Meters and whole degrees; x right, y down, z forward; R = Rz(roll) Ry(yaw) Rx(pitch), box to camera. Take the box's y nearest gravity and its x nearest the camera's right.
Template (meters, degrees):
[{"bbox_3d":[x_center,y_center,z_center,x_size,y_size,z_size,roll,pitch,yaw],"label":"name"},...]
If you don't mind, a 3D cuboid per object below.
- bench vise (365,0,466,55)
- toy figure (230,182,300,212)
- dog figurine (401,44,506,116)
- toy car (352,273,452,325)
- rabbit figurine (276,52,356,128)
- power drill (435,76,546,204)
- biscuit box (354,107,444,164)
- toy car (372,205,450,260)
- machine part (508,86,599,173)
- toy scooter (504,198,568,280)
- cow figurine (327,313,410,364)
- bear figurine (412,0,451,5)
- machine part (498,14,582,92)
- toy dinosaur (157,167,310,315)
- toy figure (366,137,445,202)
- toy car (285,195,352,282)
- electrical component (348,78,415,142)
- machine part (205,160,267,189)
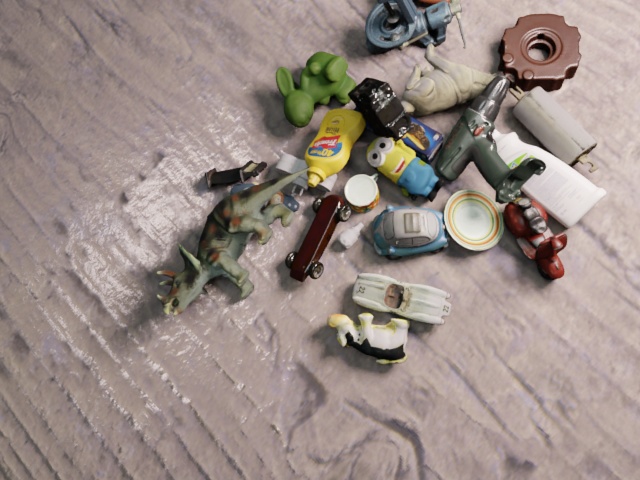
[{"bbox_3d":[0.185,-0.481,1.151,0.224,0.240,0.129,-3,79,26],"label":"bench vise"},{"bbox_3d":[-0.123,-0.088,1.201,0.155,0.058,0.064,12,118,11],"label":"toy figure"},{"bbox_3d":[0.285,-0.305,1.141,0.191,0.121,0.172,28,84,14],"label":"dog figurine"},{"bbox_3d":[0.166,0.119,1.096,0.202,0.056,0.073,13,80,14],"label":"toy car"},{"bbox_3d":[-0.029,-0.338,1.207,0.159,0.121,0.170,34,83,23],"label":"rabbit figurine"},{"bbox_3d":[0.346,-0.189,1.068,0.232,0.086,0.207,-52,55,23],"label":"power drill"},{"bbox_3d":[0.169,-0.244,1.179,0.203,0.059,0.063,34,86,16],"label":"biscuit box"},{"bbox_3d":[0.184,-0.020,1.103,0.162,0.103,0.109,-2,78,12],"label":"toy car"},{"bbox_3d":[0.483,-0.232,1.110,0.079,0.079,0.243,-38,73,0],"label":"machine part"},{"bbox_3d":[0.423,-0.013,1.039,0.075,0.135,0.184,-26,72,5],"label":"toy scooter"},{"bbox_3d":[0.095,0.197,1.088,0.167,0.068,0.098,4,84,12],"label":"cow figurine"},{"bbox_3d":[0.226,-0.593,1.220,0.196,0.132,0.120,-5,74,3],"label":"bear figurine"},{"bbox_3d":[0.475,-0.406,1.163,0.179,0.056,0.179,-2,76,9],"label":"machine part"},{"bbox_3d":[-0.190,-0.015,1.144,0.192,0.131,0.404,31,90,12],"label":"toy dinosaur"},{"bbox_3d":[0.177,-0.149,1.147,0.180,0.089,0.082,35,77,7],"label":"toy figure"},{"bbox_3d":[-0.002,-0.003,1.154,0.089,0.053,0.202,19,82,37],"label":"toy car"},{"bbox_3d":[0.120,-0.267,1.094,0.058,0.134,0.114,-40,116,-2],"label":"electrical component"},{"bbox_3d":[-0.192,-0.151,1.224,0.139,0.084,0.039,-8,119,16],"label":"machine part"}]
